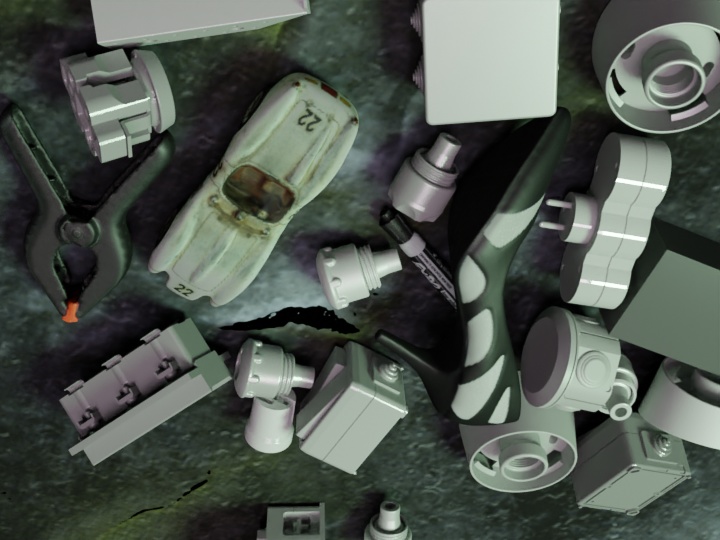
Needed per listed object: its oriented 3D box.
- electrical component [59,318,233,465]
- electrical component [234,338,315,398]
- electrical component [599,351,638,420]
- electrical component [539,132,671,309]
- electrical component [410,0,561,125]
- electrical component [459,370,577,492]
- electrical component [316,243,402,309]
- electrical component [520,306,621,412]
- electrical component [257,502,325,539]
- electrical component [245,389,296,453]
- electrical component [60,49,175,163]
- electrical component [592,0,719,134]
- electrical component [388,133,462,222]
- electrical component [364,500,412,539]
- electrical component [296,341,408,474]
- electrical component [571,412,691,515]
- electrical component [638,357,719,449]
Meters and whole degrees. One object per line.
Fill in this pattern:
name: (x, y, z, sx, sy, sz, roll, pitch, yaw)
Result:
electrical component: (-0.172, 0.093, 0.850, 0.121, 0.079, 0.063, -33, 89, 17)
electrical component: (-0.068, 0.082, 0.863, 0.062, 0.048, 0.048, 10, 121, -15)
electrical component: (0.204, 0.095, 0.871, 0.043, 0.062, 0.043, -1, 122, -2)
electrical component: (0.170, -0.037, 0.793, 0.074, 0.052, 0.138, 8, 121, -8)
electrical component: (0.085, -0.150, 0.721, 0.100, 0.048, 0.099, -4, 122, 0)
electrical component: (0.135, 0.141, 0.911, 0.099, 0.064, 0.099, -1, 136, -1)
electrical component: (0.000, 0.000, 0.815, 0.062, 0.048, 0.048, -17, 121, 0)
electrical component: (0.163, 0.072, 0.846, 0.051, 0.080, 0.080, 13, 121, -16)
electrical component: (-0.062, 0.316, 0.974, 0.060, 0.105, 0.186, 0, 122, -2)
electrical component: (-0.073, 0.121, 0.888, 0.040, 0.040, 0.046, 8, 124, -7)
electrical component: (-0.160, -0.114, 0.720, 0.057, 0.078, 0.058, -20, 154, -20)
electrical component: (0.210, -0.145, 0.734, 0.099, 0.064, 0.099, 1, 135, 1)
electrical component: (0.051, -0.069, 0.774, 0.043, 0.043, 0.062, 22, 117, -15)
electrical component: (0.025, 0.236, 0.964, 0.048, 0.048, 0.062, 2, 115, -3)
electrical component: (-0.006, 0.105, 0.869, 0.061, 0.061, 0.096, 28, 117, -18)
electrical component: (0.226, 0.155, 0.899, 0.062, 0.061, 0.096, 12, 140, -22)
electrical component: (0.280, 0.111, 0.867, 0.099, 0.099, 0.064, 9, 115, -8)
